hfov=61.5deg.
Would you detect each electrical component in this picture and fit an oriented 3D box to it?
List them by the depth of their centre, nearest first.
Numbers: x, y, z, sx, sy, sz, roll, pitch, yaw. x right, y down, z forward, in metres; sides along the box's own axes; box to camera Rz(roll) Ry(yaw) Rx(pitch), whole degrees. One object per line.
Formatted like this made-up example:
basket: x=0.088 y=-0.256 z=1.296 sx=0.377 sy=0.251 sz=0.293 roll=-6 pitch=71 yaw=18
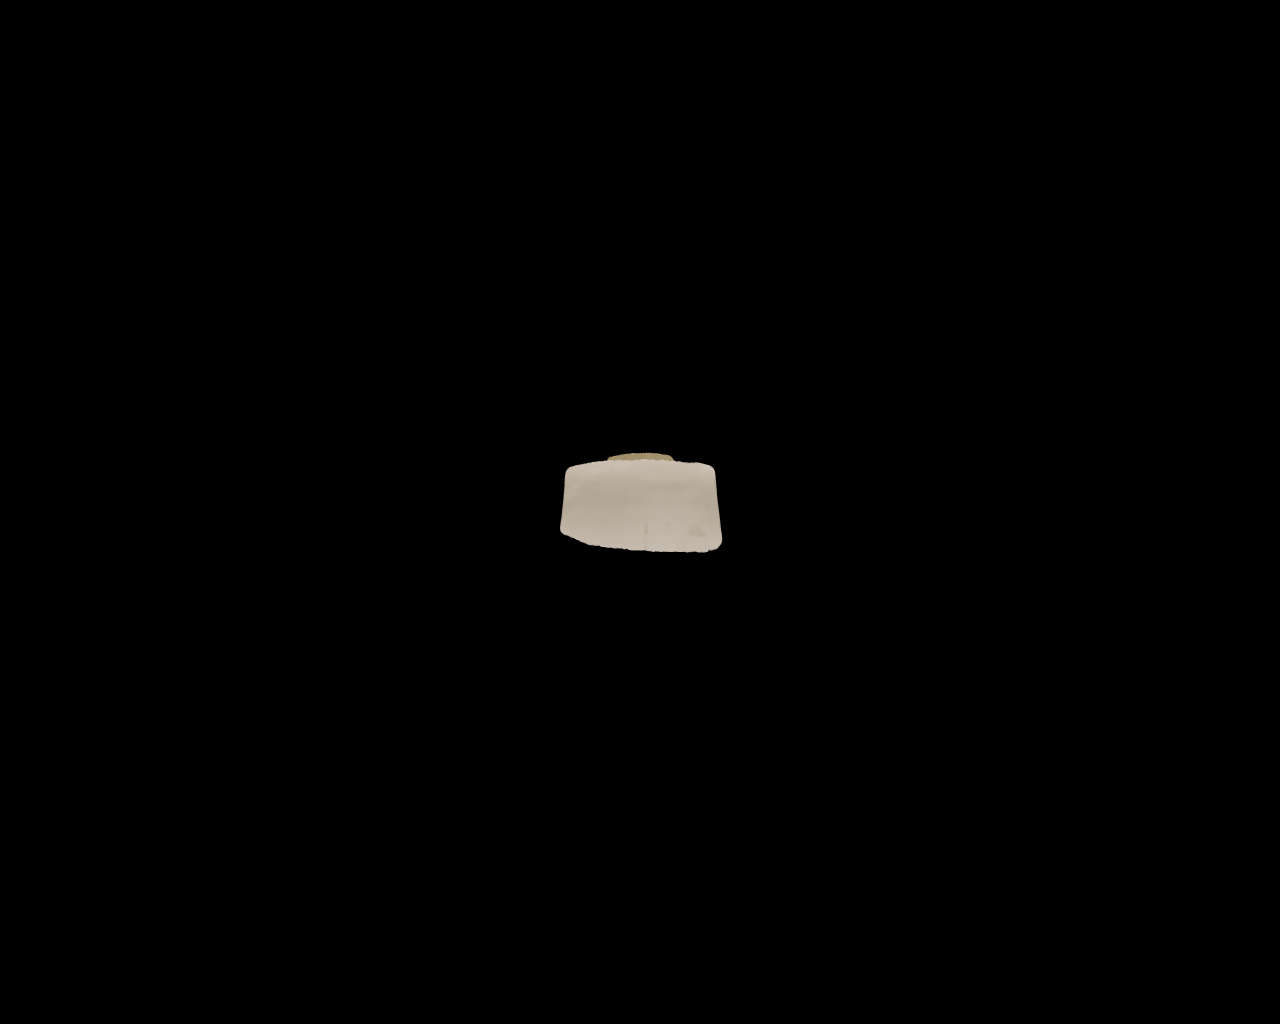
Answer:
electrical component: x=0.001 y=-0.003 z=0.650 sx=0.099 sy=0.064 sz=0.099 roll=0 pitch=-4 yaw=0
